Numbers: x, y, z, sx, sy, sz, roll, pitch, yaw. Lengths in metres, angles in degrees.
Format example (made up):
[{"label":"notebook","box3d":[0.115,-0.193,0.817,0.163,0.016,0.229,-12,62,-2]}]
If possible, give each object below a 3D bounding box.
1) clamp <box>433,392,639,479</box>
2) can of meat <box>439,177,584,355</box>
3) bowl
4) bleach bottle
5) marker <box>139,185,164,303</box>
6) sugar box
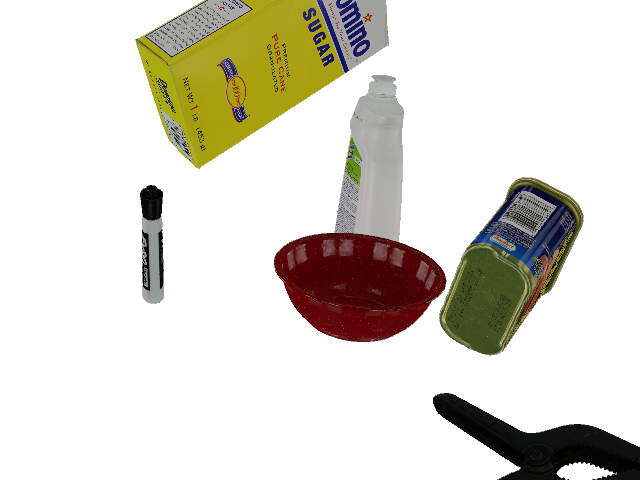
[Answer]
[{"label":"clamp","box3d":[0.175,0.199,0.889,0.210,0.036,0.164,3,39,23]},{"label":"can of meat","box3d":[0.132,0.020,0.746,0.057,0.102,0.083,31,48,16]},{"label":"bowl","box3d":[0.034,0.050,1.001,0.162,0.055,0.162,5,24,-2]},{"label":"bleach bottle","box3d":[0.061,-0.063,1.234,0.068,0.251,0.103,-2,23,-20]},{"label":"marker","box3d":[-0.143,0.004,0.910,0.020,0.121,0.020,4,39,-3]},{"label":"sugar box","box3d":[-0.032,-0.133,0.720,0.176,0.093,0.048,-34,53,-19]}]
